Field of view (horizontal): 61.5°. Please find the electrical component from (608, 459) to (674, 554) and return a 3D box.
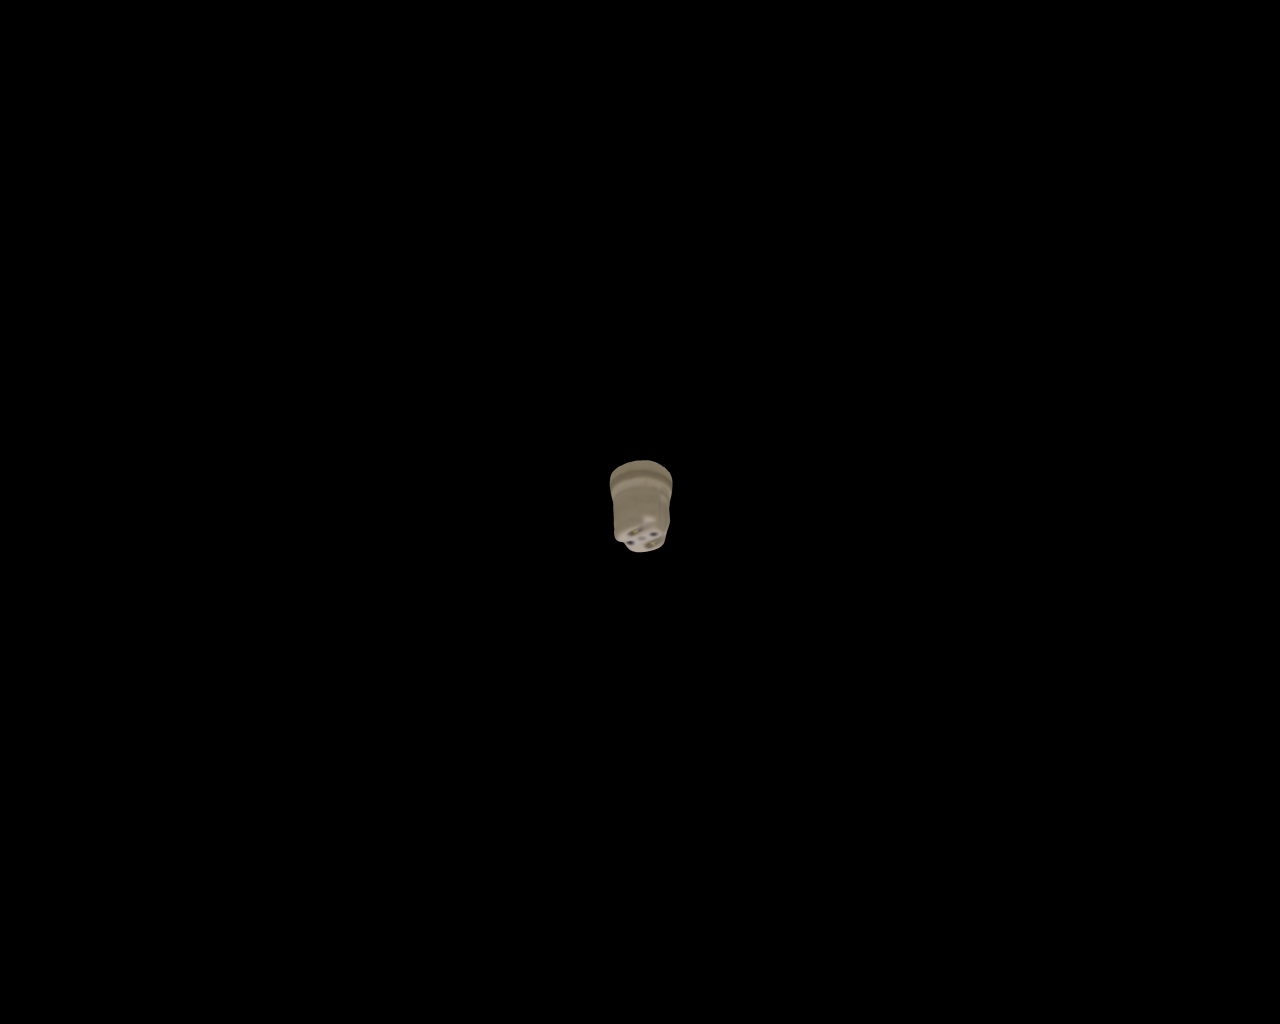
[{"bbox_3d":[0.001,-0.003,0.650,0.040,0.046,0.040,0,-31,0],"label":"electrical component"}]
